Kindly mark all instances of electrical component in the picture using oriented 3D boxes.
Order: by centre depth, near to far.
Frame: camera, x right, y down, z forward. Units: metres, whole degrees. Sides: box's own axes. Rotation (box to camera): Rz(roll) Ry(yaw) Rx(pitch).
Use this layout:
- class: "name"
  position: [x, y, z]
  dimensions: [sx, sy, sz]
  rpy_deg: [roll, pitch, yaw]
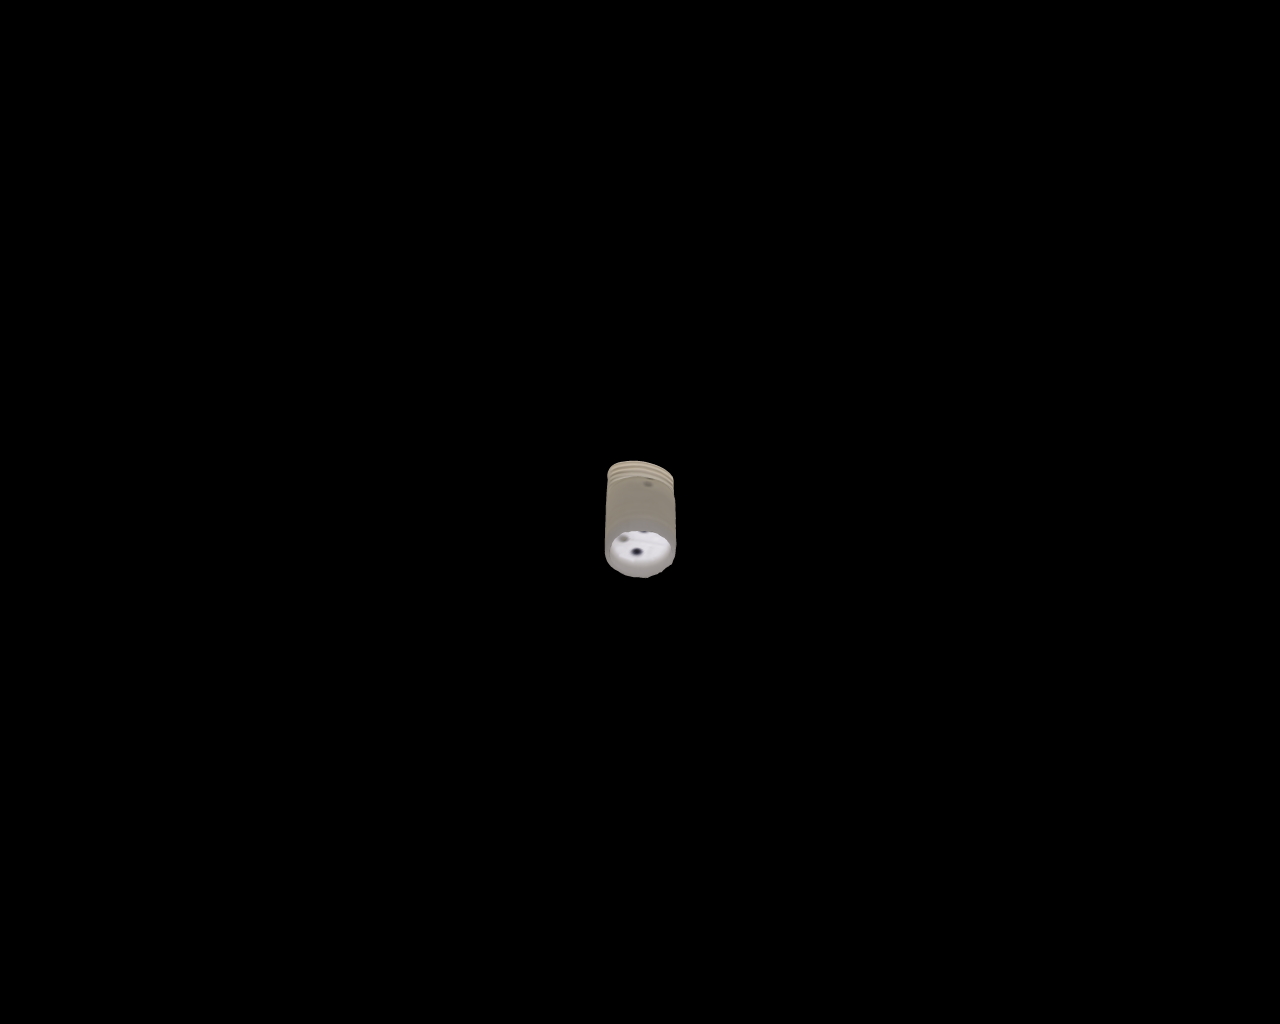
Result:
- class: "electrical component"
  position: [0.001, -0.003, 0.650]
  dimensions: [0.043, 0.043, 0.081]
  rpy_deg: [0, 44, 0]
